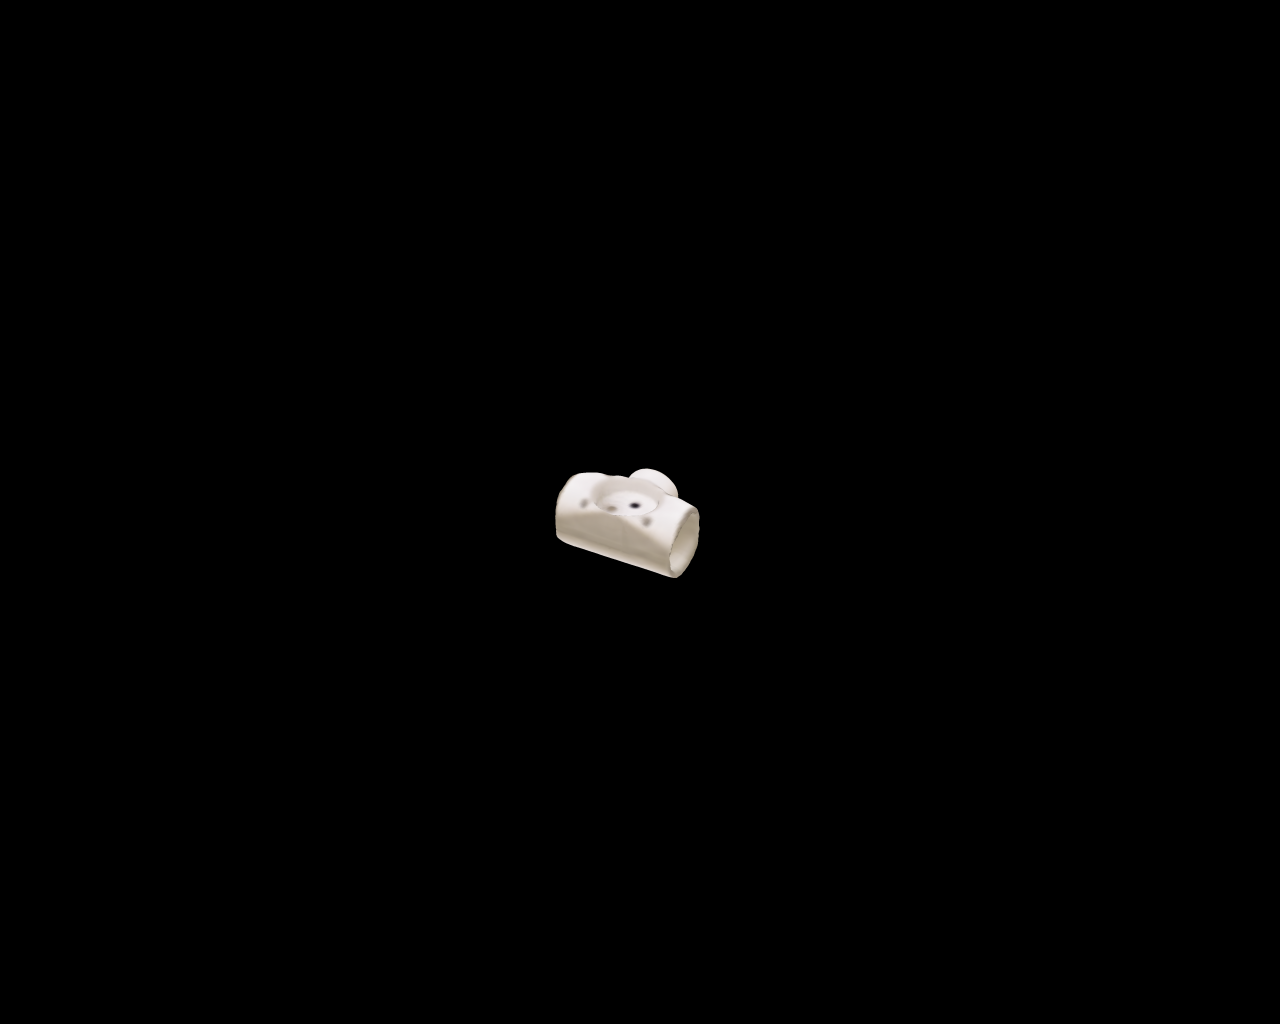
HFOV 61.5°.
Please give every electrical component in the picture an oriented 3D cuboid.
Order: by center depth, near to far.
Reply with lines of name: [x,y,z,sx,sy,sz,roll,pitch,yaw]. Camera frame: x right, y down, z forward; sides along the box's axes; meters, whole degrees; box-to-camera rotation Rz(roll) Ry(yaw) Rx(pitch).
electrical component: [0.001,-0.003,0.650,0.077,0.044,0.079,17,40,22]
